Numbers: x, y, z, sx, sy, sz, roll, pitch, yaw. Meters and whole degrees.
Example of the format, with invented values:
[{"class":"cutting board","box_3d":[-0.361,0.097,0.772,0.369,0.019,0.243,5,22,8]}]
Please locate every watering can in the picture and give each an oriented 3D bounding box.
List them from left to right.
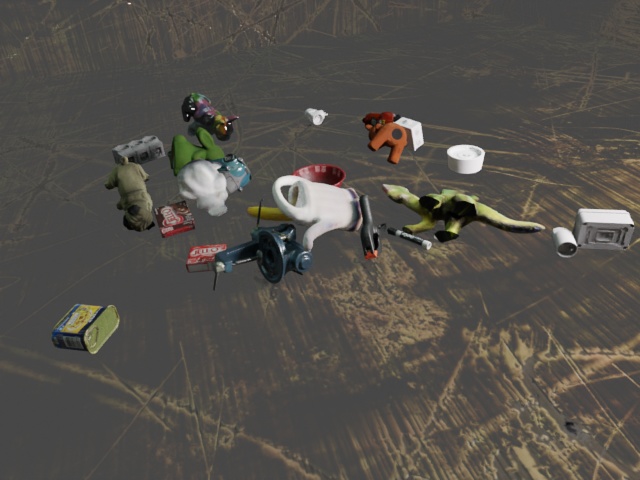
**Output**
[{"class":"watering can","box_3d":[0.004,-0.063,1.254,0.224,0.102,0.355,7,30,-23]}]

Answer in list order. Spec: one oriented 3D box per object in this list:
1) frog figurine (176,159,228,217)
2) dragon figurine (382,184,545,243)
[{"class":"frog figurine","box_3d":[-0.325,-0.139,1.430,0.137,0.162,0.120,-15,-23,-2]},{"class":"dragon figurine","box_3d":[0.350,-0.090,1.313,0.411,0.120,0.247,10,27,19]}]
